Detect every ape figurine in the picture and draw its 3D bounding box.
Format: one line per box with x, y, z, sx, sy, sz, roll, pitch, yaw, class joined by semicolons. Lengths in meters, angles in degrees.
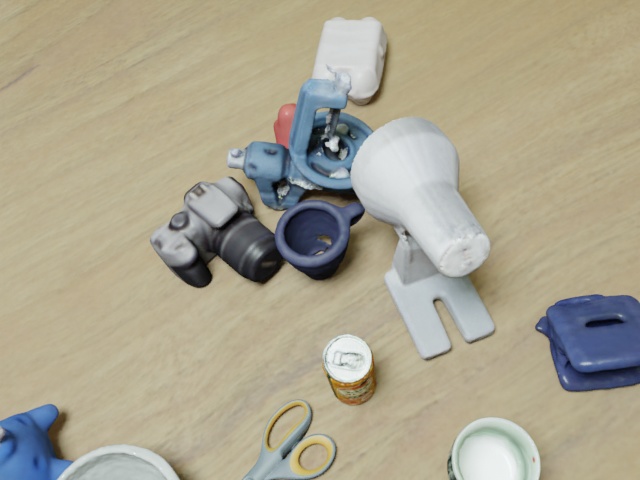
-0.036;-0.157;0.816;0.077;0.092;0.076;34;71;23;ape figurine

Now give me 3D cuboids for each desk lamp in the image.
0.124;-0.002;0.642;0.118;0.214;0.203;-22;61;-4;desk lamp

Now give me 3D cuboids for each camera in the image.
-0.125;-0.001;0.739;0.136;0.101;0.143;38;73;24;camera

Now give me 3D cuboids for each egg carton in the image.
0.047;-0.278;0.882;0.107;0.069;0.150;4;63;10;egg carton

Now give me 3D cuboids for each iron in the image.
-0.401;0.278;0.605;0.258;0.142;0.118;-33;63;-10;iron

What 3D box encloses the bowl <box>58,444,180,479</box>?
-0.208;0.307;0.601;0.167;0.075;0.167;-3;62;6;bowl

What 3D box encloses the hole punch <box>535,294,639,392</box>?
0.307;0.105;0.629;0.108;0.091;0.101;-9;61;3;hole punch

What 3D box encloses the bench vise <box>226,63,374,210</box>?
-0.017;-0.113;0.717;0.207;0.220;0.121;-18;61;-2;bench vise

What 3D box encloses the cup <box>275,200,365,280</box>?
0.007;0.003;0.723;0.118;0.095;0.091;-31;62;-9;cup
